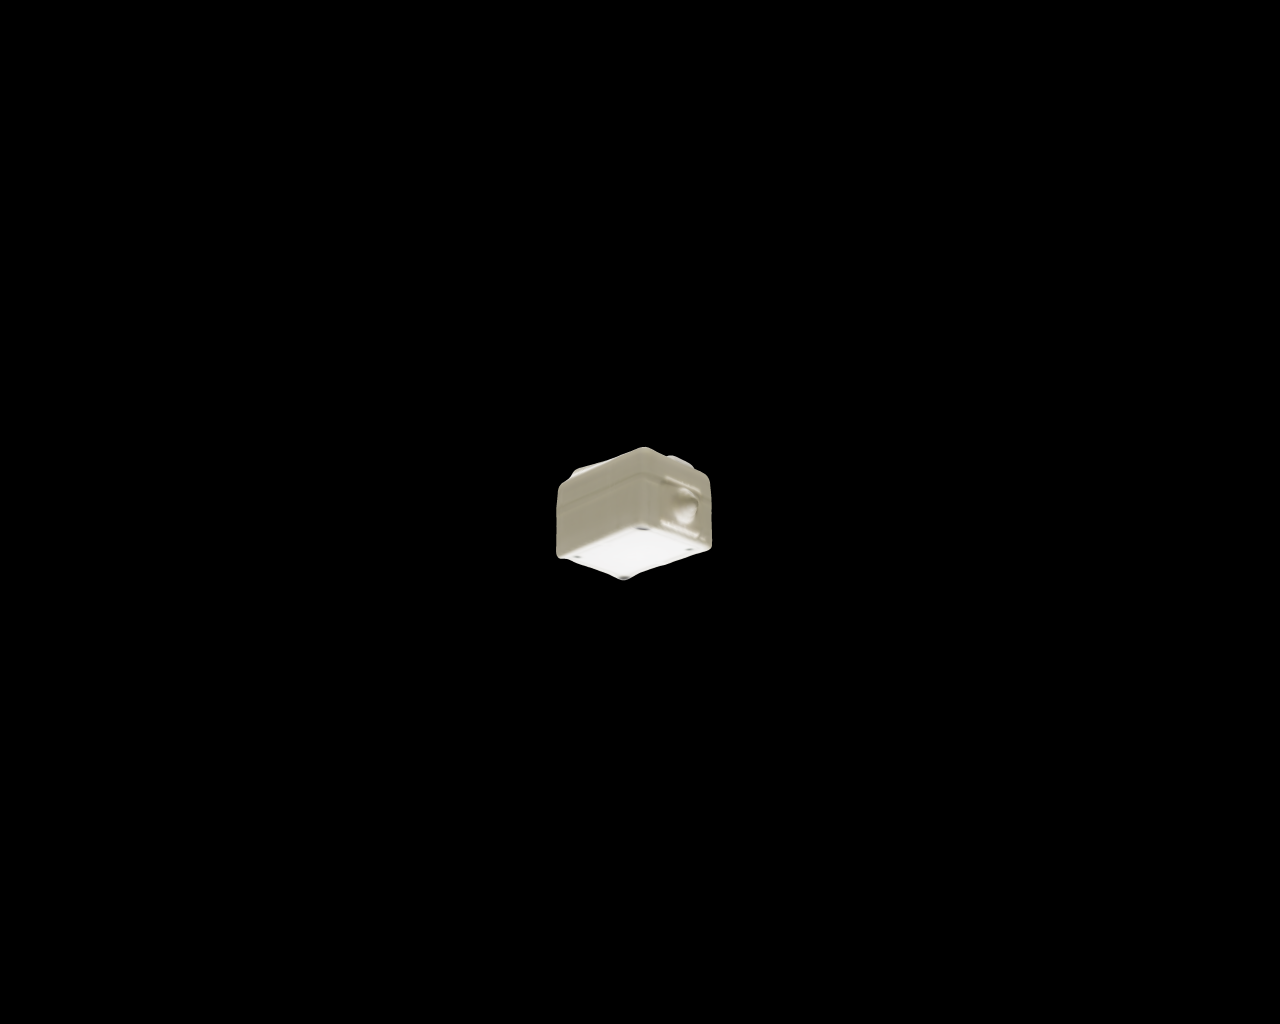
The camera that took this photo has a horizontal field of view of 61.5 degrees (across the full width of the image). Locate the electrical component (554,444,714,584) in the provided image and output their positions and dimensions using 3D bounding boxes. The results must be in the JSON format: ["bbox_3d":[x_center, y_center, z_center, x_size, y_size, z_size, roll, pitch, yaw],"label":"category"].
[{"bbox_3d":[0.001,-0.003,0.650,0.062,0.061,0.096,21,-31,-40],"label":"electrical component"}]
